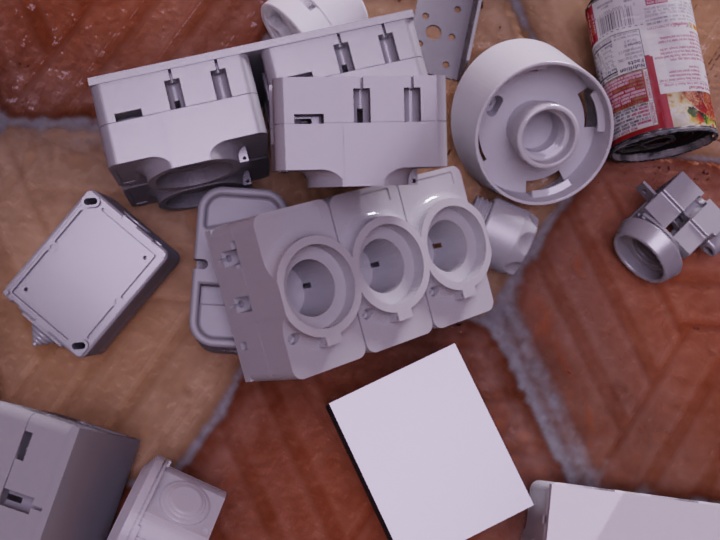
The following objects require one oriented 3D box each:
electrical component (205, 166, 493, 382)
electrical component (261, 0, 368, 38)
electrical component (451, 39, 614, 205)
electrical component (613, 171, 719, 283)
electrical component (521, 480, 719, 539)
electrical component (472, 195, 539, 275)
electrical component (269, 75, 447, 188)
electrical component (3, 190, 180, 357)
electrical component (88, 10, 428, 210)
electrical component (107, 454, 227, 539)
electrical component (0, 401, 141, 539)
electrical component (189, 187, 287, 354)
[{"bbox_3d":[0.000,0.000,0.620,0.150,0.062,0.089,-17,94,-36],"label":"electrical component"},{"bbox_3d":[-0.028,-0.161,0.689,0.047,0.055,0.055,-42,86,-13],"label":"electrical component"},{"bbox_3d":[0.109,-0.092,0.679,0.099,0.064,0.099,-4,110,-11],"label":"electrical component"},{"bbox_3d":[0.196,-0.025,0.688,0.055,0.048,0.066,-42,86,-17],"label":"electrical component"},{"bbox_3d":[0.176,0.180,0.644,0.150,0.061,0.089,8,80,-3],"label":"electrical component"},{"bbox_3d":[0.078,-0.027,0.680,0.062,0.043,0.043,25,80,1],"label":"electrical component"},{"bbox_3d":[-0.002,-0.072,0.571,0.089,0.050,0.055,-2,94,-8],"label":"electrical component"},{"bbox_3d":[-0.163,0.008,0.651,0.062,0.061,0.096,40,89,1],"label":"electrical component"},{"bbox_3d":[-0.057,-0.090,0.649,0.186,0.105,0.060,-13,82,-6],"label":"electrical component"},{"bbox_3d":[-0.115,0.151,0.619,0.051,0.080,0.080,26,80,-5],"label":"electrical component"},{"bbox_3d":[-0.195,0.171,0.591,0.060,0.105,0.186,16,80,9],"label":"electrical component"},{"bbox_3d":[-0.073,0.003,0.656,0.054,0.059,0.095,4,80,-4],"label":"electrical component"}]
